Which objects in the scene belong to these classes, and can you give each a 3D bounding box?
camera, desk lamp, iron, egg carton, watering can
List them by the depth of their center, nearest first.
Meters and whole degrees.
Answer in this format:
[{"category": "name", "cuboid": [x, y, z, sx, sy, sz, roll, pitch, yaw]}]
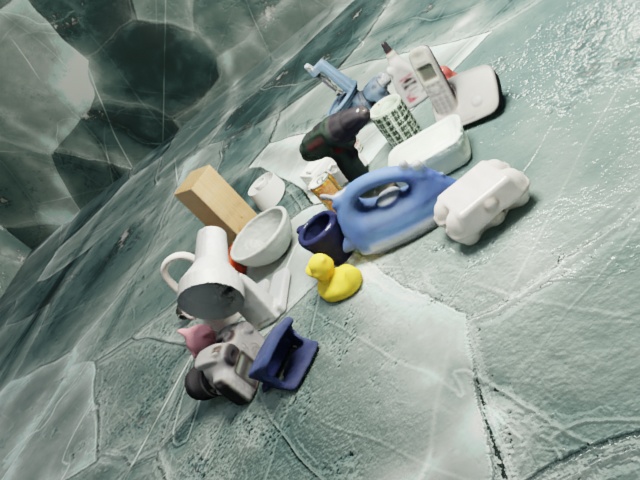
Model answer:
[{"category": "egg carton", "cuboid": [0.257, -0.062, 0.917, 0.150, 0.069, 0.107, -40, 27, 5]}, {"category": "iron", "cuboid": [0.130, -0.079, 1.029, 0.257, 0.142, 0.118, -26, 32, 28]}, {"category": "camera", "cuboid": [-0.184, 0.228, 1.048, 0.136, 0.101, 0.143, -26, 32, 29]}, {"category": "desk lamp", "cuboid": [-0.169, 0.084, 1.111, 0.117, 0.214, 0.203, -30, 30, 23]}, {"category": "watering can", "cuboid": [-0.251, 0.103, 1.213, 0.101, 0.194, 0.172, -44, 27, -3]}]

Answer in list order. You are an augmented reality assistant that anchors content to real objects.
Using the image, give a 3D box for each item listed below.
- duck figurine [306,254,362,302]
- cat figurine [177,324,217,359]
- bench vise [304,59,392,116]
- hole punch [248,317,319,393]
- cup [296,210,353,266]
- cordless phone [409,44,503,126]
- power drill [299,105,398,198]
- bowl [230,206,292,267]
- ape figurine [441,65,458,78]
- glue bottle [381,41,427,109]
[{"category": "duck figurine", "cuboid": [0.018, 0.060, 1.039, 0.104, 0.086, 0.077, -10, 42, 46]}, {"category": "cat figurine", "cuboid": [-0.237, 0.202, 1.137, 0.067, 0.118, 0.127, -53, 29, -19]}, {"category": "bench vise", "cuboid": [0.076, -0.394, 1.464, 0.207, 0.220, 0.121, -30, 30, 22]}, {"category": "hole punch", "cuboid": [-0.076, 0.193, 0.968, 0.100, 0.091, 0.109, -10, 42, 46]}, {"category": "cup", "cuboid": [0.010, 0.004, 1.120, 0.117, 0.095, 0.092, 0, 49, 53]}, {"category": "cordless phone", "cuboid": [0.269, -0.320, 1.144, 0.147, 0.185, 0.094, -17, 37, 39]}, {"category": "power drill", "cuboid": [0.068, -0.173, 1.173, 0.228, 0.209, 0.076, -5, 46, 50]}, {"category": "bowl", "cuboid": [-0.121, 0.005, 1.312, 0.167, 0.075, 0.167, -31, 29, 21]}, {"category": "ape figurine", "cuboid": [0.283, -0.342, 1.258, 0.076, 0.092, 0.077, -49, 28, -11]}, {"category": "glue bottle", "cuboid": [0.196, -0.402, 1.369, 0.078, 0.173, 0.037, -35, 29, 15]}]
